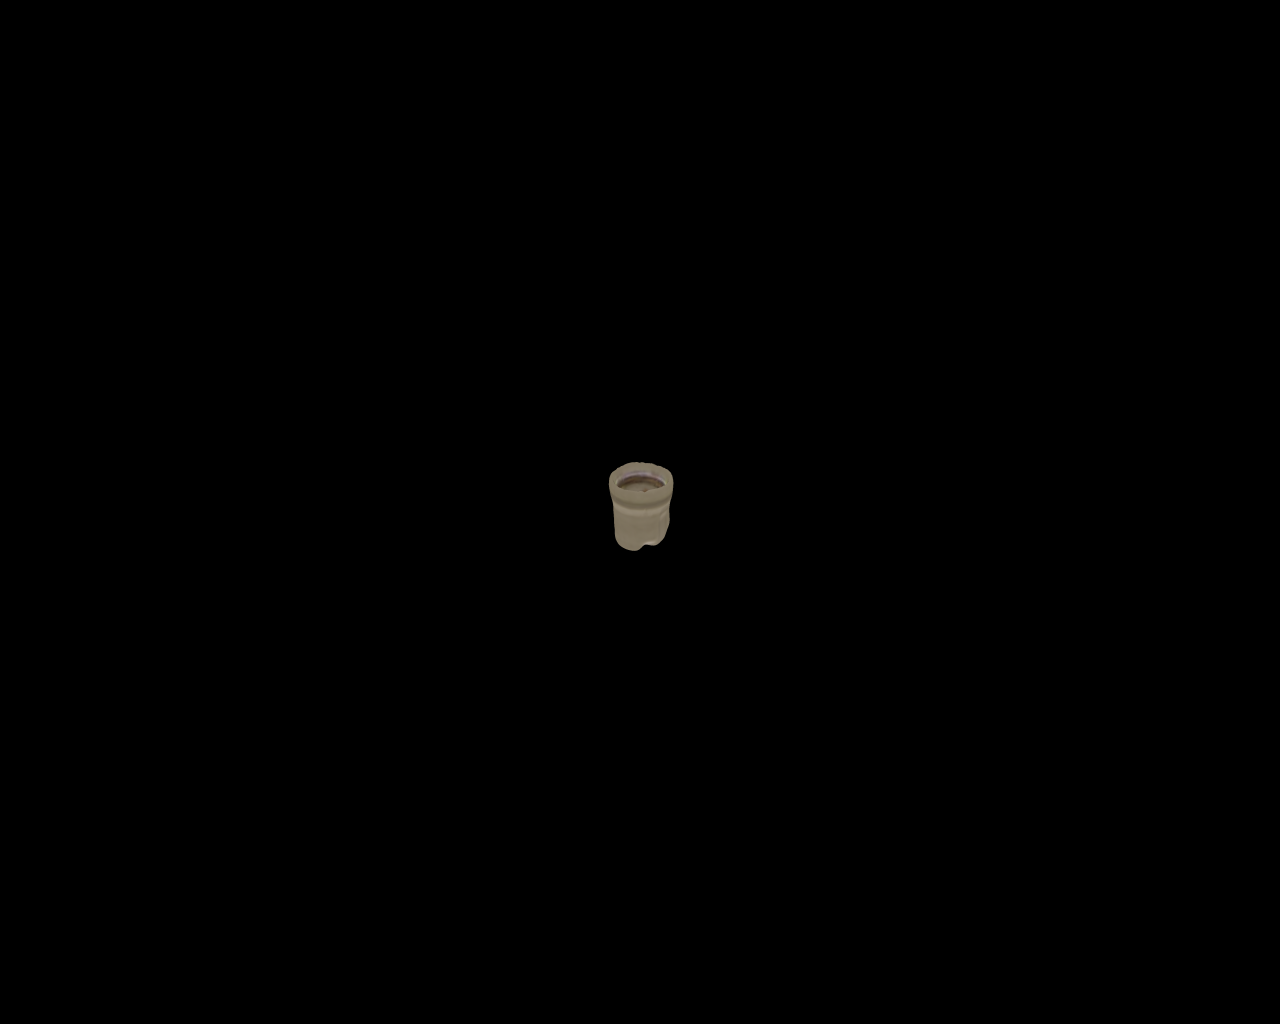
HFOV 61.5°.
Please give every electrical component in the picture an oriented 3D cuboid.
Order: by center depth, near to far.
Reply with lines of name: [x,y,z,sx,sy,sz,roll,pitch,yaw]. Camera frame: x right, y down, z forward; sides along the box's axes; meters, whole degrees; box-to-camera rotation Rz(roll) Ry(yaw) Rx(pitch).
electrical component: [0.001,-0.003,0.650,0.040,0.046,0.040,0,31,0]
